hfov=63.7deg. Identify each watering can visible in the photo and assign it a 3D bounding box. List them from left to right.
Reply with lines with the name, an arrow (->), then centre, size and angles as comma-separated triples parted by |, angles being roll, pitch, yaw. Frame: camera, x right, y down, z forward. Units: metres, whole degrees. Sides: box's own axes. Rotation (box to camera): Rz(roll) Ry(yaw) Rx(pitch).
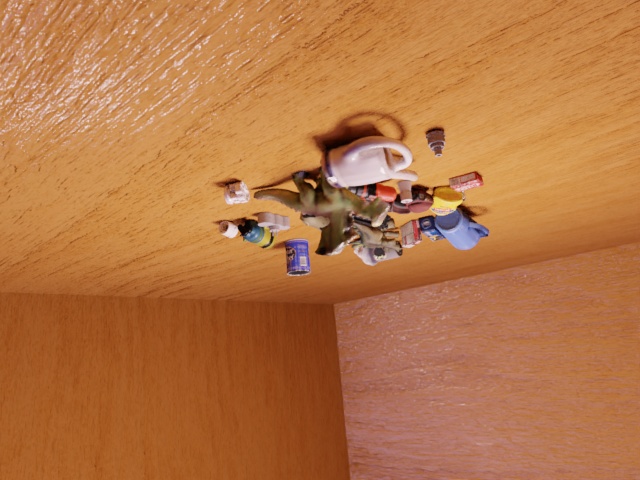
watering can -> 0.133, -0.188, 1.331 | 0.223, 0.105, 0.345 | -9, 167, 19

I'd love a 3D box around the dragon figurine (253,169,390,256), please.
dragon figurine -> 0.004, -0.074, 1.472 | 0.408, 0.245, 0.121 | -14, 167, 22

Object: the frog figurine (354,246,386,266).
frog figurine -> 0.200, 0.052, 2.296 | 0.159, 0.125, 0.135 | -7, 134, 44
